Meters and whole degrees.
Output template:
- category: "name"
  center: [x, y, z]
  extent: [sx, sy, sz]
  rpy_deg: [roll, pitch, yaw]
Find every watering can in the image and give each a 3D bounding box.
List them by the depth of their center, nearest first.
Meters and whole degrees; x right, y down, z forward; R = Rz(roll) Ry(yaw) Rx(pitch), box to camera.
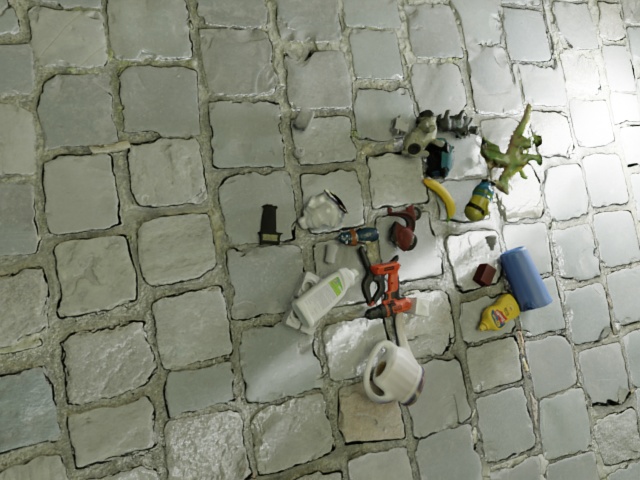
- category: "watering can"
  center: [0.279, 0.423, 1.799]
  extent: [0.223, 0.103, 0.354]
  rpy_deg: [39, 60, -12]

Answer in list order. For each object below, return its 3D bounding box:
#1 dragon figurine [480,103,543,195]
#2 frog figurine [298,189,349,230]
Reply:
- category: "dragon figurine"
  center: [0.783, -0.381, 2.140]
  extent: [0.243, 0.121, 0.414]
  rpy_deg: [3, 78, -13]
- category: "frog figurine"
  center: [0.005, -0.090, 1.793]
  extent: [0.158, 0.125, 0.136]
  rpy_deg: [-41, 109, 14]
